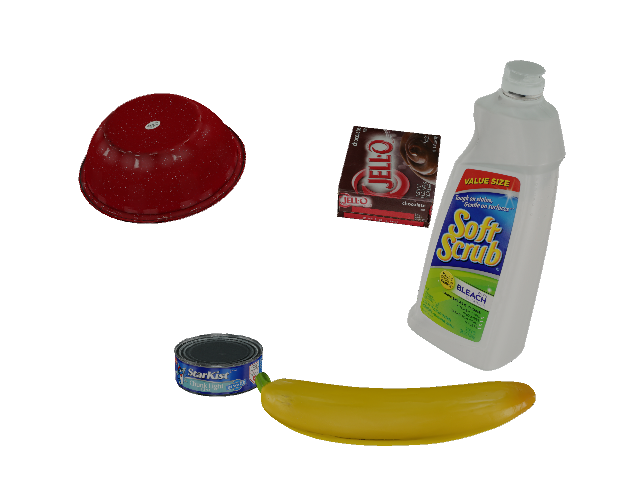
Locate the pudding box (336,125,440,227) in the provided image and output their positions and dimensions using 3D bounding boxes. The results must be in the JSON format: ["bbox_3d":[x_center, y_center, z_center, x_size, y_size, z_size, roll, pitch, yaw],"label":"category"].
[{"bbox_3d":[0.067,-0.063,1.037,0.090,0.039,0.113,8,38,5],"label":"pudding box"}]

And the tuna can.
[{"bbox_3d":[-0.099,0.120,1.035,0.086,0.034,0.086,1,15,0],"label":"tuna can"}]

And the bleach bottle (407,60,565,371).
[{"bbox_3d":[0.134,-0.023,0.845,0.067,0.251,0.103,-25,42,-39],"label":"bleach bottle"}]

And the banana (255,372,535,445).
[{"bbox_3d":[0.042,0.109,0.712,0.198,0.037,0.069,3,30,14],"label":"banana"}]

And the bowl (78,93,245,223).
[{"bbox_3d":[-0.153,-0.090,1.004,0.162,0.162,0.055,-3,-45,3],"label":"bowl"}]
